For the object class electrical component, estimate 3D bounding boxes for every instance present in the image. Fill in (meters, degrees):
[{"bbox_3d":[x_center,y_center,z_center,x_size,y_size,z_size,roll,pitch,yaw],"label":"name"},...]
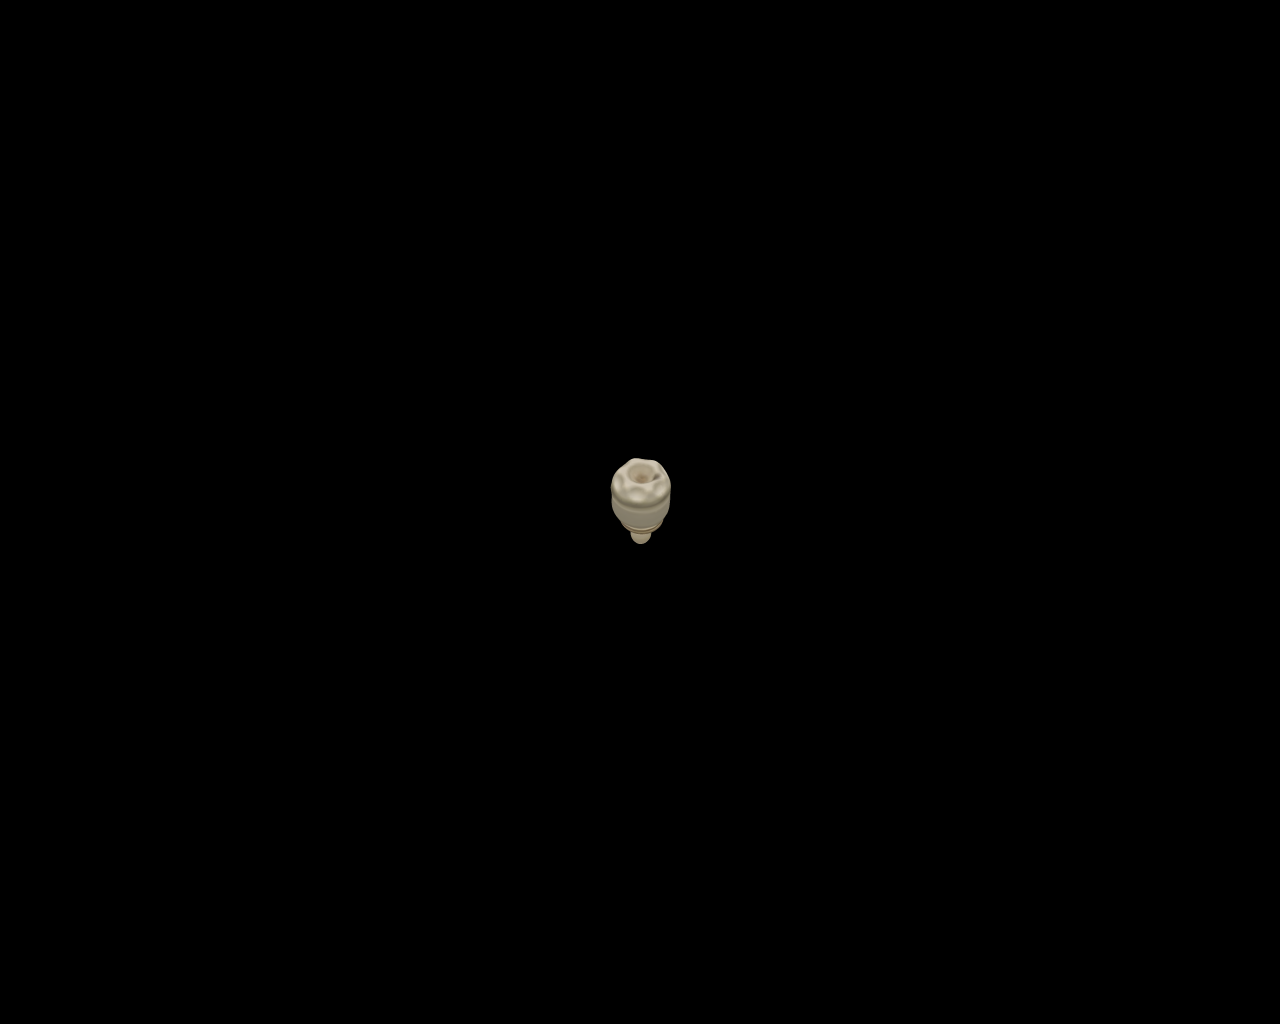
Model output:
[{"bbox_3d":[0.001,-0.003,0.650,0.035,0.035,0.061,0,-43,0],"label":"electrical component"}]
